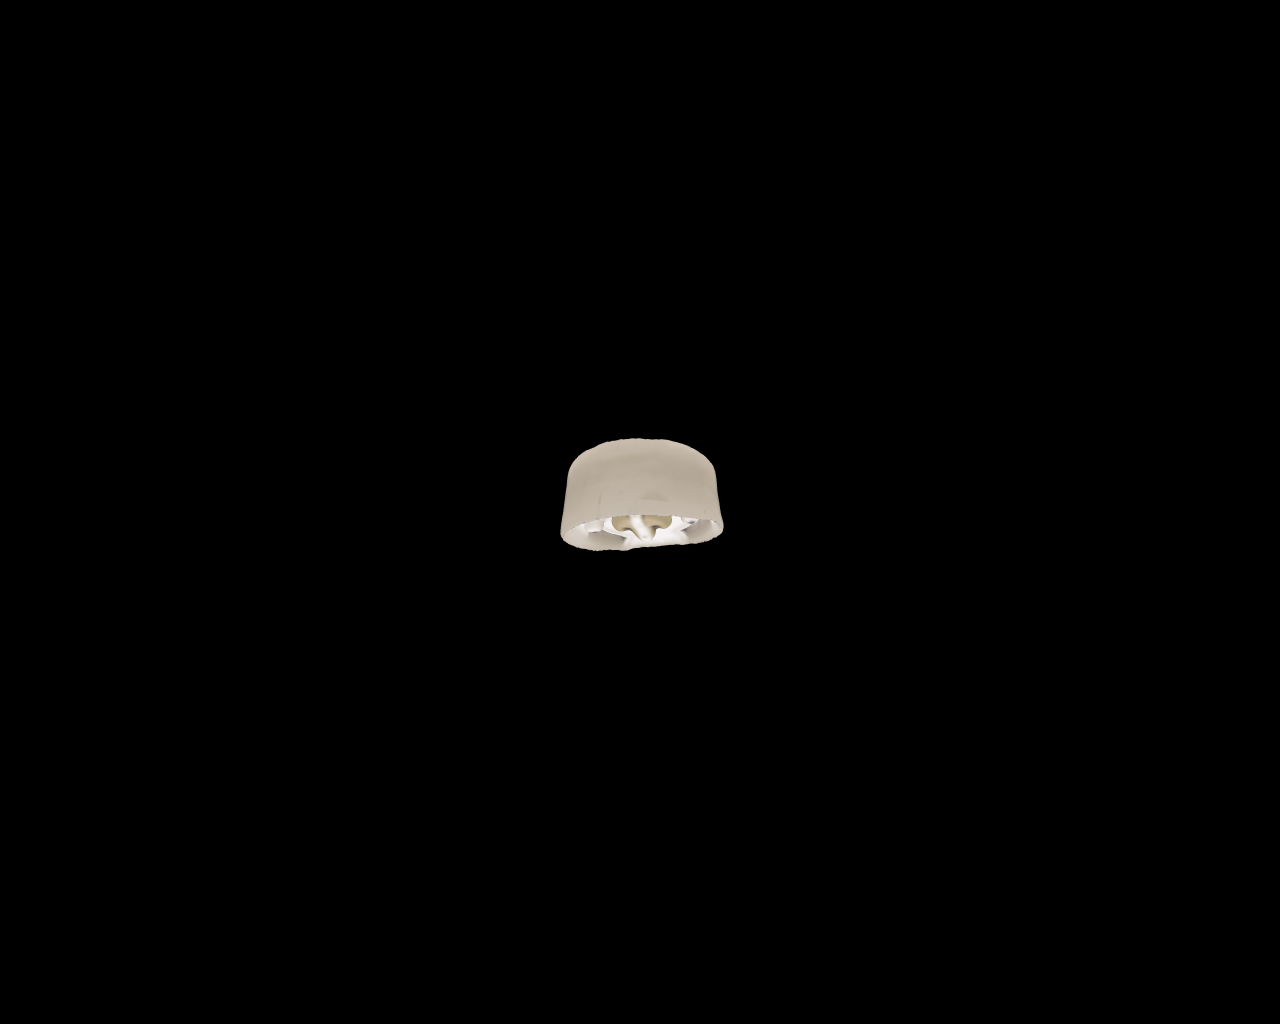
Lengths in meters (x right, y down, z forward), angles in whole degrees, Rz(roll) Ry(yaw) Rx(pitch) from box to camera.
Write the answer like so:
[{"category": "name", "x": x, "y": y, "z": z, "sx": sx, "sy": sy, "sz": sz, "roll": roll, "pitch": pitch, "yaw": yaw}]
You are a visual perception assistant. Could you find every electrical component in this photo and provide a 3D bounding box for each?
[{"category": "electrical component", "x": 0.001, "y": -0.003, "z": 0.650, "sx": 0.099, "sy": 0.064, "sz": 0.099, "roll": 0, "pitch": -26, "yaw": 0}]
